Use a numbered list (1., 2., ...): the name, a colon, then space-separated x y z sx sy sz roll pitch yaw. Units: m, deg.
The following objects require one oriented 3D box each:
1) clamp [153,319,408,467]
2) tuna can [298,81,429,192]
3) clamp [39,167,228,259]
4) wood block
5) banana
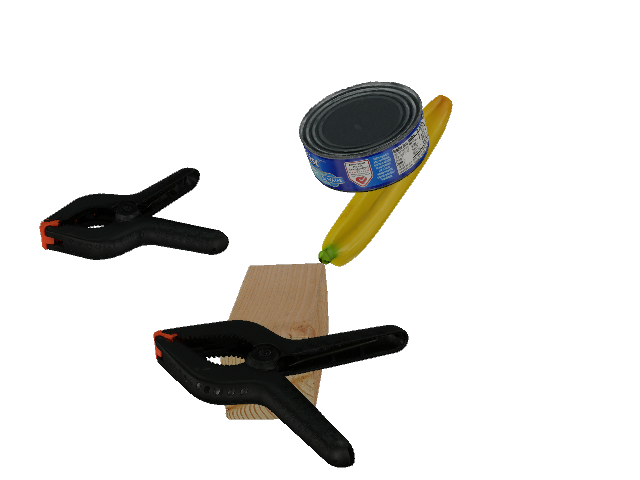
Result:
1. clamp: -0.037 0.102 0.886 0.210 0.036 0.164 14 35 22
2. tuna can: 0.031 -0.071 0.732 0.086 0.033 0.086 -12 39 10
3. clamp: -0.179 -0.025 1.016 0.171 0.039 0.120 -2 35 -12
4. wood block: -0.044 0.102 1.133 0.091 0.090 0.206 -2 19 5
5. banana: 0.057 -0.045 0.960 0.037 0.197 0.070 37 -18 -5
